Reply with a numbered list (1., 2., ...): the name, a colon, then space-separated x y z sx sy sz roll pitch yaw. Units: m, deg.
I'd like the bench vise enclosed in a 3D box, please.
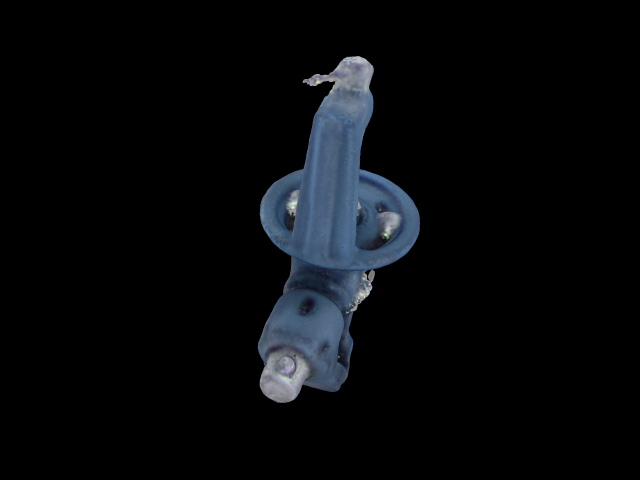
1. bench vise: 0.016 0.001 0.400 0.121 0.220 0.207 -1 57 0
